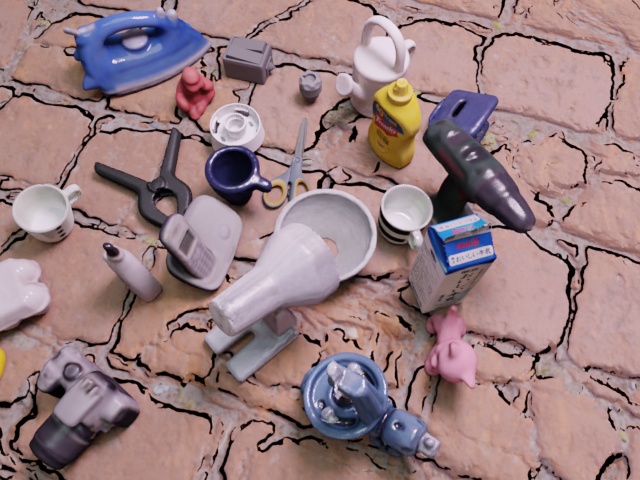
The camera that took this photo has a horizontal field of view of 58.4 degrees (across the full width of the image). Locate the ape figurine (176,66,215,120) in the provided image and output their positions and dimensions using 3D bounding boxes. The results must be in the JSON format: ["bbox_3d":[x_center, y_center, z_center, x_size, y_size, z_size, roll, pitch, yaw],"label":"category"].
[{"bbox_3d":[-0.234,-0.281,1.057,0.078,0.092,0.076,-20,68,-8],"label":"ape figurine"}]

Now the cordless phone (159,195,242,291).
[{"bbox_3d":[-0.190,-0.014,0.892,0.094,0.185,0.147,13,67,6],"label":"cordless phone"}]

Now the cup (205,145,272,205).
[{"bbox_3d":[-0.132,-0.096,0.977,0.117,0.095,0.092,23,69,10],"label":"cup"}]

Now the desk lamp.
[{"bbox_3d":[-0.076,0.093,0.831,0.203,0.213,0.117,-40,72,-16],"label":"desk lamp"}]

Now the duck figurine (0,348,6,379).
[{"bbox_3d":[-0.533,0.196,0.854,0.077,0.086,0.105,28,69,11],"label":"duck figurine"}]

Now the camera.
[{"bbox_3d":[-0.360,0.246,0.825,0.143,0.101,0.137,36,71,14],"label":"camera"}]

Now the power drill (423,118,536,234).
[{"bbox_3d":[0.236,-0.071,0.906,0.076,0.208,0.229,-27,69,-11],"label":"power drill"}]

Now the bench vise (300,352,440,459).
[{"bbox_3d":[0.071,0.215,0.776,0.207,0.220,0.121,12,67,5],"label":"bench vise"}]

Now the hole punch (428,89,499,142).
[{"bbox_3d":[0.253,-0.220,1.034,0.101,0.091,0.109,32,70,13],"label":"hole punch"}]

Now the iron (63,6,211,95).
[{"bbox_3d":[-0.339,-0.376,1.071,0.258,0.141,0.118,-21,68,-9],"label":"iron"}]

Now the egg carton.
[{"bbox_3d":[-0.508,0.096,0.906,0.150,0.069,0.107,-28,70,-12],"label":"egg carton"}]

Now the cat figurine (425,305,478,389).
[{"bbox_3d":[0.198,0.161,0.856,0.067,0.118,0.128,3,67,2],"label":"cat figurine"}]

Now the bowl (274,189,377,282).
[{"bbox_3d":[0.009,0.003,0.946,0.167,0.075,0.167,0,67,0],"label":"bowl"}]

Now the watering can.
[{"bbox_3d":[0.104,-0.306,1.014,0.100,0.194,0.173,26,69,11],"label":"watering can"}]

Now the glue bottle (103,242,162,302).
[{"bbox_3d":[-0.297,0.040,0.875,0.078,0.173,0.037,33,71,14],"label":"glue bottle"}]
